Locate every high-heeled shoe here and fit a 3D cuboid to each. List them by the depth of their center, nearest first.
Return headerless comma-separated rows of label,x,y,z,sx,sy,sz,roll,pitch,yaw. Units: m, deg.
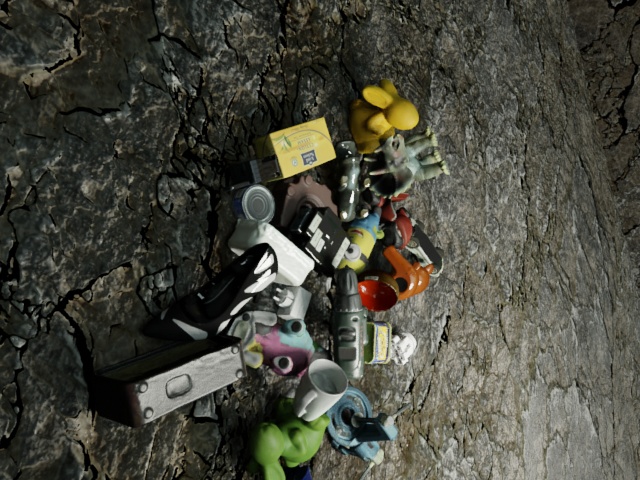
high-heeled shoe,-0.184,0.088,0.931,0.249,0.086,0.145,-18,138,-32

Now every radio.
radio,-0.242,0.222,0.888,0.229,0.131,0.073,-17,100,-43

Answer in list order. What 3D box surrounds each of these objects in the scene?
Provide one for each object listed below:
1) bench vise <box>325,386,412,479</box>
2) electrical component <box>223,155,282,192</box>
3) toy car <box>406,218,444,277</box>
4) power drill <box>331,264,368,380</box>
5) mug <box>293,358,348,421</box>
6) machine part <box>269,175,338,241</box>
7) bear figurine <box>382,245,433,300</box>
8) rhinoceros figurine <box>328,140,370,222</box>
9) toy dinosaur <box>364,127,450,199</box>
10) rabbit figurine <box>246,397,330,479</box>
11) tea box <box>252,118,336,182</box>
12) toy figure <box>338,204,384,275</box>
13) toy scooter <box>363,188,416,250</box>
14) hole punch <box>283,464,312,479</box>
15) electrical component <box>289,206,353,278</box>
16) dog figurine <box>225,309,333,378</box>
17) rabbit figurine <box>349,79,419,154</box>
bench vise,0.087,0.397,1.127,0.129,0.241,0.223,-34,93,-36
electrical component,-0.143,-0.131,1.060,0.119,0.075,0.047,-21,101,-40
toy car,0.279,0.021,1.464,0.201,0.056,0.073,48,49,-31
power drill,0.067,0.173,1.149,0.086,0.207,0.232,-1,84,1
mug,-0.011,0.291,0.993,0.081,0.107,0.109,35,34,11
machine part,-0.035,-0.052,1.168,0.179,0.056,0.179,4,85,-44
bear figurine,0.211,0.086,1.366,0.132,0.120,0.196,40,17,13
rhinoceros figurine,0.064,-0.134,1.237,0.073,0.112,0.190,-6,104,-14
toy dinosaur,0.210,-0.193,1.347,0.405,0.192,0.131,-44,115,-78
rabbit figurine,-0.087,0.387,1.035,0.170,0.121,0.159,20,94,-56
tea box,-0.053,-0.195,1.155,0.169,0.068,0.098,-31,106,-42
toy figure,0.096,0.001,1.272,0.089,0.082,0.180,49,53,-27
toy scooter,0.192,-0.070,1.368,0.135,0.075,0.184,-22,86,-41
hole punch,-0.049,0.522,1.076,0.116,0.092,0.142,-9,89,-48
electrical component,-0.002,-0.003,1.120,0.134,0.058,0.115,49,56,-31
dog figurine,-0.075,0.219,1.078,0.219,0.192,0.108,62,41,-67
rabbit figurine,0.161,-0.304,1.301,0.122,0.173,0.162,-30,111,-37
